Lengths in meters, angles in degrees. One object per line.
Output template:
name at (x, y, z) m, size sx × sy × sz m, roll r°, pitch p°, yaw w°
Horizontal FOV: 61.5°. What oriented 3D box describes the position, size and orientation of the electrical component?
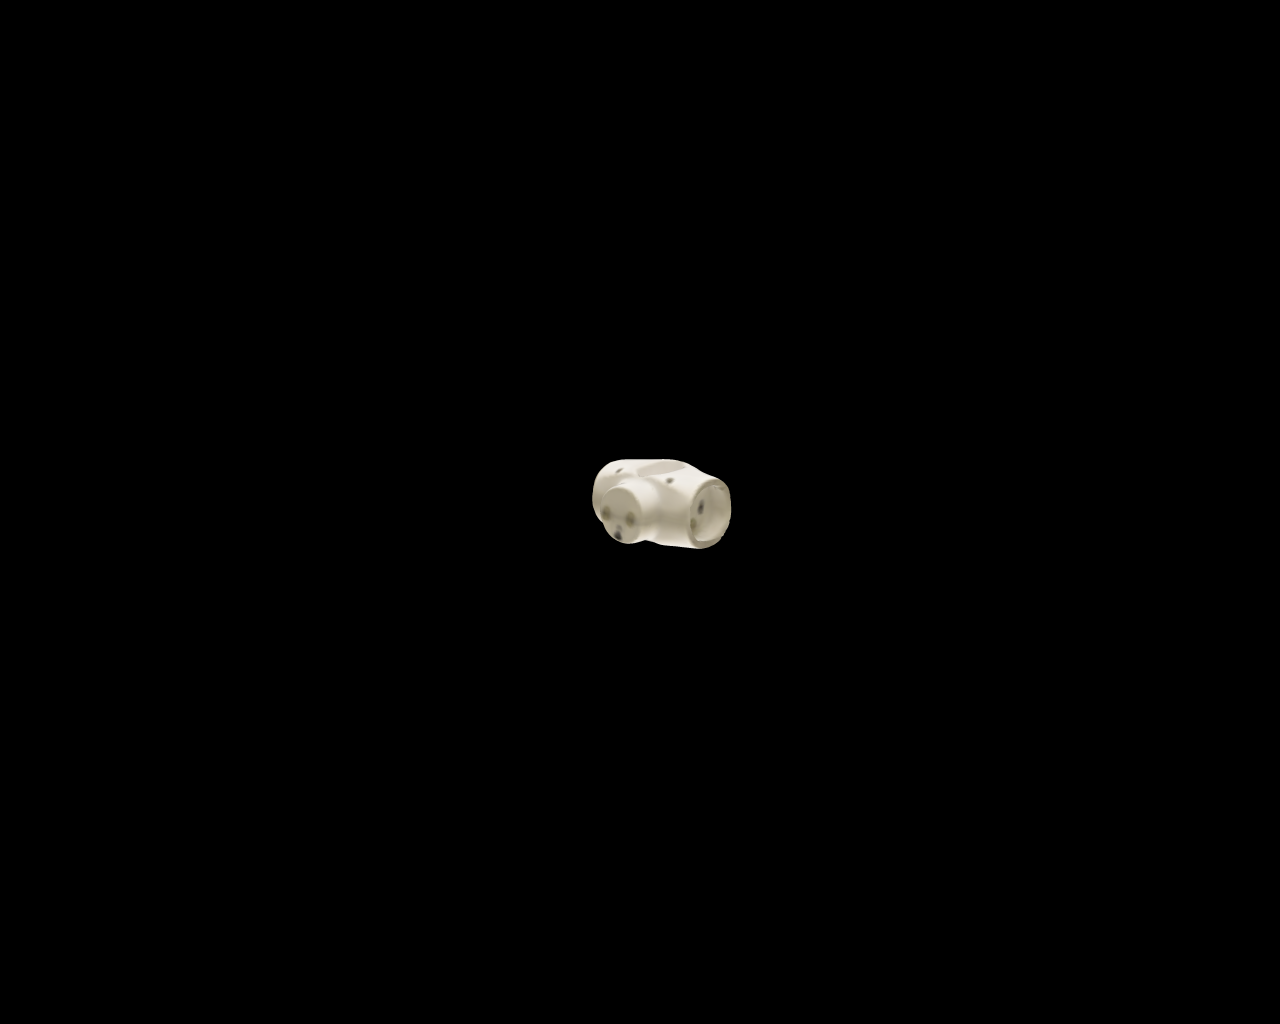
electrical component at (0.001, -0.003, 0.650) m, size 0.077 × 0.043 × 0.079 m, roll 15°, pitch 22°, yaw 40°
